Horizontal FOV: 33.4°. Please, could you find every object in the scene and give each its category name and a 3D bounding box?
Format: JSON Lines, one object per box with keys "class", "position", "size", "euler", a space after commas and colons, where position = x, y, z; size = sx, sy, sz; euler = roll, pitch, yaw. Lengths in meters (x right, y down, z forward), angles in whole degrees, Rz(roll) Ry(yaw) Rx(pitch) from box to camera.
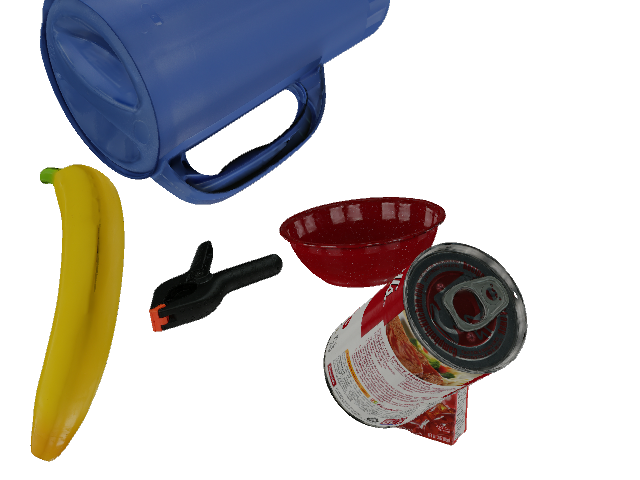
{"class": "pitcher", "position": [-0.060, -0.143, 0.761], "size": [0.242, 0.149, 0.145], "euler": [-33, 43, -31]}
{"class": "soup can", "position": [0.051, 0.053, 0.555], "size": [0.068, 0.068, 0.102], "euler": [0, -25, -25]}
{"class": "banana", "position": [-0.143, 0.028, 0.633], "size": [0.037, 0.198, 0.070], "euler": [16, -36, -31]}
{"class": "gelatin box", "position": [0.067, 0.106, 0.804], "size": [0.089, 0.073, 0.030], "euler": [12, 23, 28]}
{"class": "clamp", "position": [-0.124, 0.051, 1.216], "size": [0.120, 0.039, 0.171], "euler": [0, 30, 29]}
{"class": "bowl", "position": [0.043, 0.005, 1.035], "size": [0.162, 0.055, 0.162], "euler": [-7, 17, 2]}
